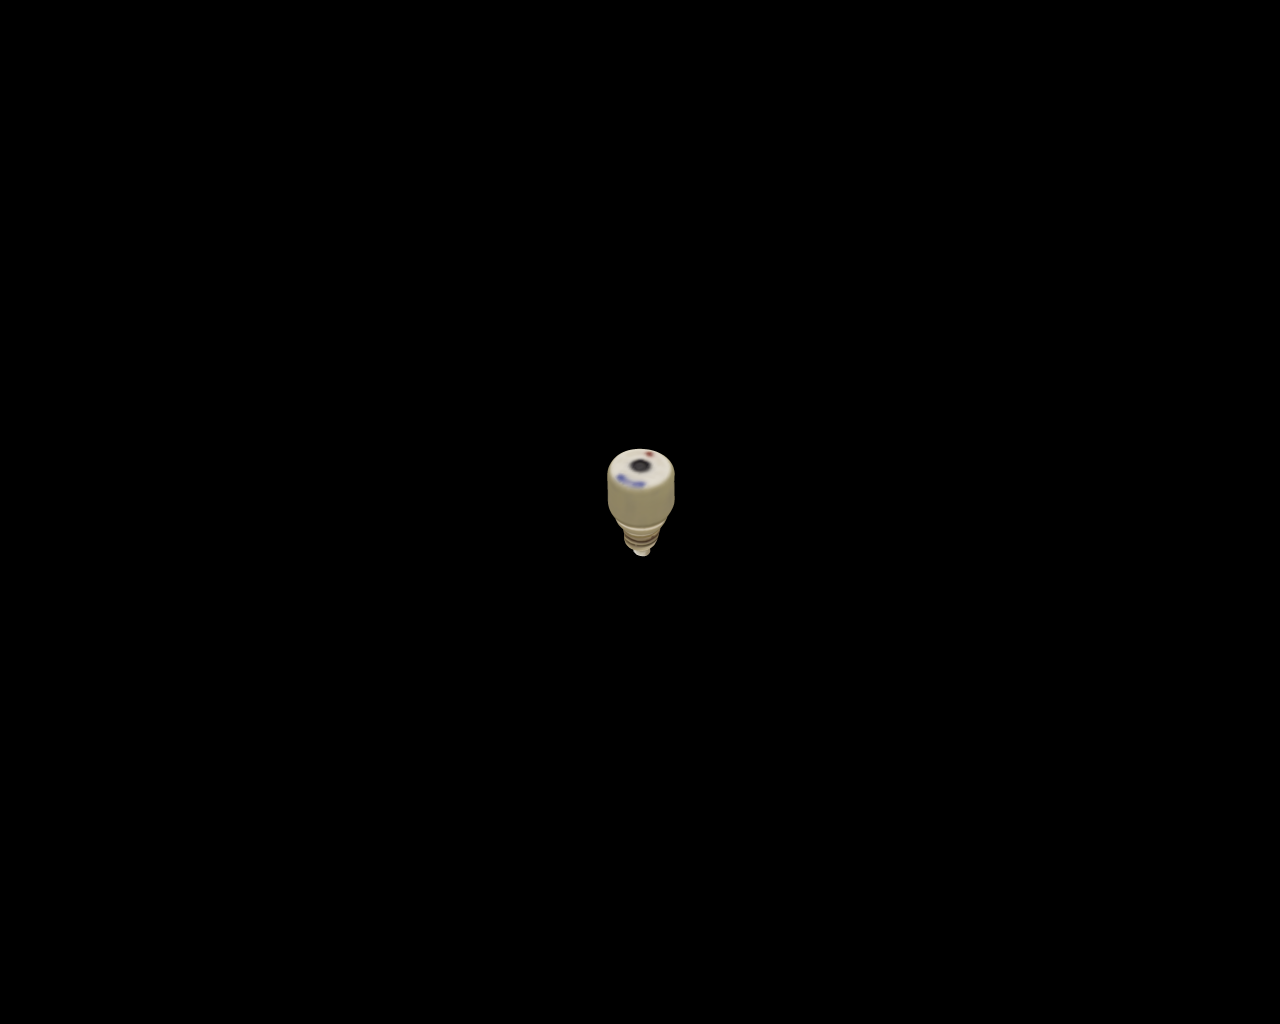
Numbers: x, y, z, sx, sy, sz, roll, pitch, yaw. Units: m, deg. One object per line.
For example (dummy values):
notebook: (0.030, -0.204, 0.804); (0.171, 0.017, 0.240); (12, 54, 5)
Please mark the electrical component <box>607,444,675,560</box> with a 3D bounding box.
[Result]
electrical component: (0.001, -0.003, 0.650); (0.040, 0.078, 0.040); (0, 43, 0)
